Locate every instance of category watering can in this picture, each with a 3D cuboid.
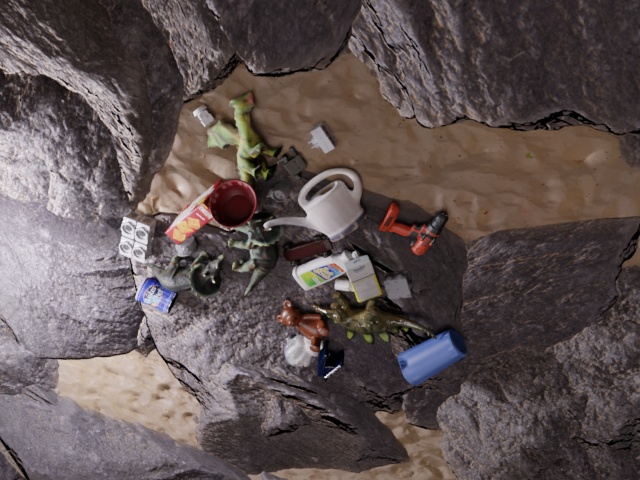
[{"bbox_3d":[0.005,-0.085,1.692,0.345,0.105,0.222,-37,106,11],"label":"watering can"}]

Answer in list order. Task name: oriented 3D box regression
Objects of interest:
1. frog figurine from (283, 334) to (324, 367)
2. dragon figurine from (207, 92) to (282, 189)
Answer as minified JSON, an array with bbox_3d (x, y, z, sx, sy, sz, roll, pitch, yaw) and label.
[{"bbox_3d":[-0.062,0.443,2.060,0.159,0.124,0.136,-5,102,31],"label":"frog figurine"},{"bbox_3d":[-0.266,-0.288,1.679,0.244,0.124,0.401,36,129,12],"label":"dragon figurine"}]
